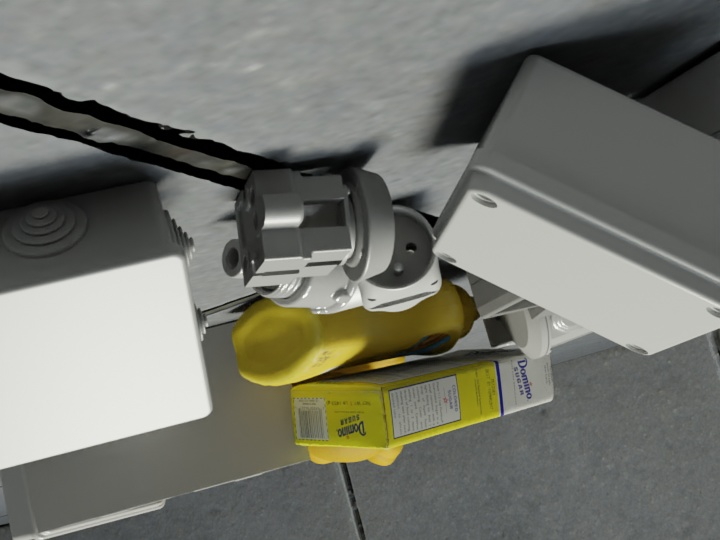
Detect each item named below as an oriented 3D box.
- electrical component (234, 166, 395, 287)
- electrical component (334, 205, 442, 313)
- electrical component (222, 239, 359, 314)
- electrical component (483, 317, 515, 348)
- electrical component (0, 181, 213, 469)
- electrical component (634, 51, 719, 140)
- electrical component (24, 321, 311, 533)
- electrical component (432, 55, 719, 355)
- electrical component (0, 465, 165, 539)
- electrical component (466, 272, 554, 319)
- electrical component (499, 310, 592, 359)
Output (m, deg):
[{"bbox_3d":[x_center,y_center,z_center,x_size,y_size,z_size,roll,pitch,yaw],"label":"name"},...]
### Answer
[{"bbox_3d":[-0.019,-0.018,0.441,0.055,0.048,0.066,-4,167,-18],"label":"electrical component"},{"bbox_3d":[0.000,0.000,0.565,0.079,0.043,0.077,-15,170,-1],"label":"electrical component"},{"bbox_3d":[-0.034,-0.004,0.496,0.062,0.048,0.048,3,160,-42],"label":"electrical component"},{"bbox_3d":[0.138,0.022,0.837,0.095,0.059,0.054,-6,165,-44],"label":"electrical component"},{"bbox_3d":[-0.107,0.020,0.399,0.100,0.048,0.099,-13,134,-12],"label":"electrical component"},{"bbox_3d":[0.167,-0.059,0.443,0.062,0.061,0.096,-9,168,-30],"label":"electrical component"},{"bbox_3d":[-0.139,0.107,0.760,0.186,0.105,0.060,-14,170,-7],"label":"electrical component"},{"bbox_3d":[0.091,-0.020,0.414,0.109,0.056,0.108,26,168,2],"label":"electrical component"},{"bbox_3d":[-0.216,0.142,0.823,0.109,0.108,0.056,-6,169,-41],"label":"electrical component"},{"bbox_3d":[0.105,-0.004,0.646,0.062,0.061,0.096,-11,169,-23],"label":"electrical component"},{"bbox_3d":[0.125,0.017,0.741,0.051,0.080,0.080,-19,171,-10],"label":"electrical component"}]
